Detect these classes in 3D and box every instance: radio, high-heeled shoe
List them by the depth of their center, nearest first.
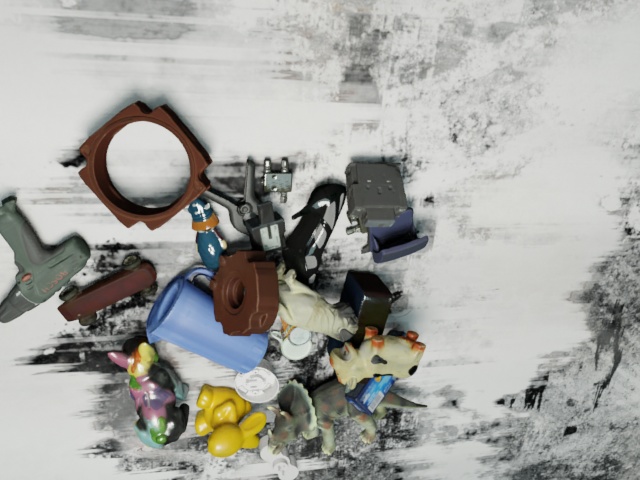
[{"bbox_3d":[-0.002,-0.003,1.153,0.145,0.086,0.248,-30,138,-31],"label":"high-heeled shoe"},{"bbox_3d":[0.084,0.192,1.203,0.073,0.131,0.229,9,110,-17],"label":"radio"}]

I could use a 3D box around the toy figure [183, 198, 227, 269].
[{"bbox_3d":[-0.230,-0.017,1.090,0.064,0.058,0.154,-16,110,-11],"label":"toy figure"}]

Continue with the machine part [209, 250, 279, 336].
[{"bbox_3d":[-0.149,0.103,1.045,0.056,0.180,0.179,6,113,-42],"label":"machine part"}]

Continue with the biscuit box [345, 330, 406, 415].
[{"bbox_3d":[0.143,0.306,1.251,0.059,0.063,0.202,46,69,-14],"label":"biscuit box"}]

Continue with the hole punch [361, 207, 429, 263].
[{"bbox_3d":[0.165,0.006,1.150,0.142,0.092,0.115,-21,146,-8],"label":"hole punch"}]

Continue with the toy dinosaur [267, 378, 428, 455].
[{"bbox_3d":[0.055,0.394,1.298,0.405,0.131,0.191,-19,116,-11],"label":"toy dinosaur"}]

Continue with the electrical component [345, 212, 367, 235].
[{"bbox_3d":[0.103,-0.051,1.153,0.102,0.045,0.078,-11,113,-8],"label":"electrical component"}]

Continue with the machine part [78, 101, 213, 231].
[{"bbox_3d":[-0.317,-0.134,0.986,0.201,0.087,0.201,-37,104,6],"label":"machine part"}]

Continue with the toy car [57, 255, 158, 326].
[{"bbox_3d":[-0.432,0.102,1.098,0.202,0.053,0.089,-27,126,-5],"label":"toy car"}]

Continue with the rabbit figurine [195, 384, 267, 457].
[{"bbox_3d":[-0.209,0.428,1.218,0.162,0.173,0.121,16,104,-13],"label":"rabbit figurine"}]

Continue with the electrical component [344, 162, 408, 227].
[{"bbox_3d":[0.114,-0.091,1.094,0.115,0.058,0.134,-3,71,-11],"label":"electrical component"}]

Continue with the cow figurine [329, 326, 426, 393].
[{"bbox_3d":[0.112,0.250,1.118,0.195,0.086,0.127,7,104,-16],"label":"cow figurine"}]

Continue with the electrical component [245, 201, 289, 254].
[{"bbox_3d":[-0.110,-0.027,1.081,0.075,0.048,0.119,-21,120,-17],"label":"electrical component"}]

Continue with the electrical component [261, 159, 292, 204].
[{"bbox_3d":[-0.089,-0.119,1.095,0.063,0.021,0.093,-3,114,-11],"label":"electrical component"}]

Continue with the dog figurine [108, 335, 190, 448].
[{"bbox_3d":[-0.365,0.310,1.138,0.108,0.192,0.218,-15,130,1],"label":"dog figurine"}]

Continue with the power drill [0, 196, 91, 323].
[{"bbox_3d":[-0.580,0.035,1.023,0.232,0.086,0.207,-31,112,0],"label":"power drill"}]

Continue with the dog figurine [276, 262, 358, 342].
[{"bbox_3d":[-0.029,0.145,1.123,0.190,0.172,0.121,33,86,-24],"label":"dog figurine"}]
